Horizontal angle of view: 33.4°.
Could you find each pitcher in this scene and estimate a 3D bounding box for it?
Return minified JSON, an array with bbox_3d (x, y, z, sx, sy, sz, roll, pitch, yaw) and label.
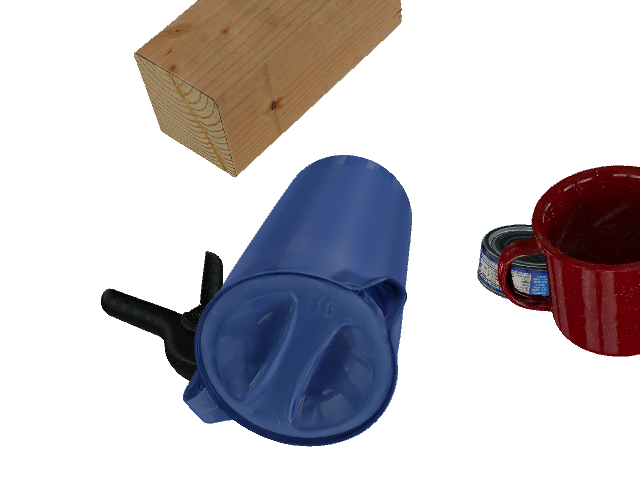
[{"bbox_3d":[-0.006,0.034,0.785,0.149,0.145,0.242,8,27,7],"label":"pitcher"}]

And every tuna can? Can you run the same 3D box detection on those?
[{"bbox_3d":[0.178,0.018,0.907,0.086,0.034,0.086,2,26,-1],"label":"tuna can"}]

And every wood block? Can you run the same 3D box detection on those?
[{"bbox_3d":[-0.035,-0.161,0.849,0.090,0.205,0.091,33,-25,27],"label":"wood block"}]

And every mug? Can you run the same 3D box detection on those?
[{"bbox_3d":[0.166,0.017,0.642,0.117,0.081,0.093,-10,40,8],"label":"mug"}]

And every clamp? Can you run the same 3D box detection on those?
[{"bbox_3d":[-0.103,0.071,0.954,0.120,0.039,0.172,-33,53,-27],"label":"clamp"}]
